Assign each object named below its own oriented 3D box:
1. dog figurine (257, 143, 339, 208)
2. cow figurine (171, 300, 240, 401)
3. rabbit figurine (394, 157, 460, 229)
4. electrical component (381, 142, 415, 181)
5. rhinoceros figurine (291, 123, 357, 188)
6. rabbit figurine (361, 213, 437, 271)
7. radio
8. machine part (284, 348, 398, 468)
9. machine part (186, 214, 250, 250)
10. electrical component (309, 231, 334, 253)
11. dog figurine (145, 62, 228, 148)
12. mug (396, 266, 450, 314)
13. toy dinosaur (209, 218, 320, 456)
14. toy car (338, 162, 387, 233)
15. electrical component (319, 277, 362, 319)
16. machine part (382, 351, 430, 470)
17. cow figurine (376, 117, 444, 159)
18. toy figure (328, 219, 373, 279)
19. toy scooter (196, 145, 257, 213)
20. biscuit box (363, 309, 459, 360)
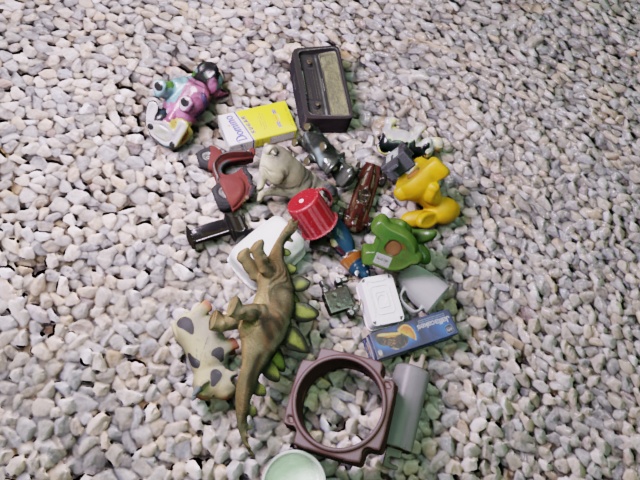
[{"bbox_3d":[-0.043,-0.145,1.234,0.191,0.172,0.121,8,71,-2],"label":"dog figurine"},{"bbox_3d":[-0.231,0.234,1.082,0.127,0.085,0.195,-30,78,-27],"label":"cow figurine"},{"bbox_3d":[0.269,-0.096,1.297,0.173,0.122,0.162,42,75,-23],"label":"rabbit figurine"},{"bbox_3d":[0.190,-0.185,1.308,0.047,0.075,0.119,45,23,-19],"label":"electrical component"},{"bbox_3d":[0.012,-0.202,1.307,0.073,0.112,0.190,-47,62,18],"label":"rhinoceros figurine"},{"bbox_3d":[0.183,-0.008,1.224,0.159,0.121,0.170,12,22,6],"label":"rabbit figurine"},{"bbox_3d":[-0.001,-0.391,1.394,0.131,0.073,0.229,-5,68,-13],"label":"radio"},{"bbox_3d":[0.042,0.326,1.060,0.201,0.087,0.201,11,66,16],"label":"machine part"},{"bbox_3d":[-0.230,-0.020,1.204,0.139,0.039,0.084,-15,44,-11],"label":"machine part"},{"bbox_3d":[-0.003,-0.004,1.237,0.021,0.094,0.063,5,99,-38],"label":"electrical component"},{"bbox_3d":[-0.312,-0.333,1.302,0.108,0.191,0.219,28,31,5],"label":"dog figurine"},{"bbox_3d":[0.221,0.113,1.226,0.109,0.080,0.107,-41,68,-21],"label":"mug"},{"bbox_3d":[-0.110,0.168,1.071,0.198,0.105,0.471,30,64,-24],"label":"toy dinosaur"},{"bbox_3d":[0.106,-0.108,1.309,0.089,0.053,0.202,20,66,1],"label":"toy car"},{"bbox_3d":[0.048,0.128,1.200,0.078,0.045,0.102,-10,69,-16],"label":"electrical component"},{"bbox_3d":[0.172,0.347,1.114,0.079,0.079,0.243,21,67,-1],"label":"machine part"},{"bbox_3d":[0.233,-0.244,1.380,0.167,0.068,0.098,18,71,0],"label":"cow figurine"},{"bbox_3d":[0.066,0.026,1.241,0.064,0.058,0.154,-26,79,-14],"label":"toy figure"},{"bbox_3d":[-0.199,-0.155,1.255,0.135,0.075,0.184,-21,70,-12],"label":"toy scooter"},{"bbox_3d":[0.200,0.212,1.185,0.203,0.059,0.063,-14,71,-16],"label":"biscuit box"}]
